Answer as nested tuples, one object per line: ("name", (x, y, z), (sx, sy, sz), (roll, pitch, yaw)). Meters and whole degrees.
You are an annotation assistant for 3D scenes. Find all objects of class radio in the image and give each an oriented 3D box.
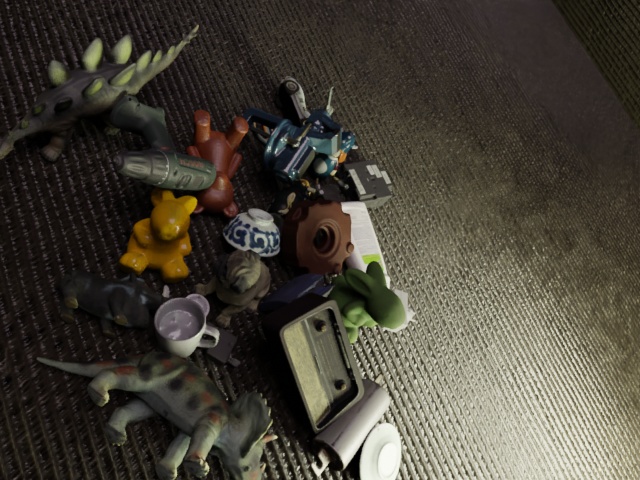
("radio", (-0.008, 0.218, 0.975), (0.131, 0.073, 0.229), (-29, 114, -28))

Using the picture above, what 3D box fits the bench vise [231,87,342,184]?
("bench vise", (-0.079, -0.240, 1.187), (0.241, 0.128, 0.223), (25, 78, 14))

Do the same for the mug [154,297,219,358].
("mug", (-0.229, 0.160, 0.924), (0.109, 0.107, 0.081), (12, 54, -10))

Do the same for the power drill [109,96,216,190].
("power drill", (-0.308, -0.175, 0.985), (0.207, 0.086, 0.232), (46, 19, 30))

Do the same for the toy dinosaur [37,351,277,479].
("toy dinosaur", (-0.235, 0.258, 0.873), (0.405, 0.131, 0.192), (40, 34, 4))

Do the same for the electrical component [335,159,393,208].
("electrical component", (0.117, -0.138, 1.346), (0.134, 0.058, 0.115), (-11, 72, -35))

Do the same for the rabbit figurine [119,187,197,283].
("rabbit figurine", (-0.272, -0.017, 0.967), (0.122, 0.173, 0.162), (21, 59, -15))

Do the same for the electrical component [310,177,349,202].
("electrical component", (0.023, -0.108, 1.279), (0.102, 0.045, 0.078), (-8, 67, -34))

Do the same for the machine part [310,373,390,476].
("machine part", (0.061, 0.347, 1.019), (0.079, 0.079, 0.243), (47, 49, 1))

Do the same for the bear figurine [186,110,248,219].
("bear figurine", (-0.216, -0.150, 1.109), (0.120, 0.132, 0.196), (8, 54, -19))

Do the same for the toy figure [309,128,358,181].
("toy figure", (0.030, -0.197, 1.264), (0.064, 0.154, 0.058), (30, 49, -15))

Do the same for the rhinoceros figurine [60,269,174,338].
("rhinoceros figurine", (-0.347, 0.104, 0.921), (0.190, 0.073, 0.112), (18, 45, -20))

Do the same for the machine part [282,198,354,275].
("machine part", (-0.002, -0.003, 1.141), (0.179, 0.056, 0.179), (-9, 103, -41))

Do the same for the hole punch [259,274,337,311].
("hole punch", (-0.047, 0.117, 1.067), (0.092, 0.115, 0.142), (48, 49, 11))

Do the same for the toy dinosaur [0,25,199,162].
("toy dinosaur", (-0.411, -0.287, 1.022), (0.105, 0.198, 0.471), (45, 52, -6))

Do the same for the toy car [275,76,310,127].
("toy car", (-0.057, -0.311, 1.330), (0.056, 0.073, 0.202), (-11, 70, -32))

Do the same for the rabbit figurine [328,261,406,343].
("rabbit figurine", (0.104, 0.124, 1.088), (0.121, 0.170, 0.159), (-16, 99, -40))

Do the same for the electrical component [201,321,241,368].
("electrical component", (-0.182, 0.195, 0.995), (0.094, 0.021, 0.063), (35, 51, -9))

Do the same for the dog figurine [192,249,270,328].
("dog figurine", (-0.131, 0.061, 0.995), (0.121, 0.190, 0.172), (43, 48, -3))

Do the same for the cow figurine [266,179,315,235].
("cow figurine", (-0.063, -0.092, 1.185), (0.068, 0.098, 0.167), (34, 51, -2))
